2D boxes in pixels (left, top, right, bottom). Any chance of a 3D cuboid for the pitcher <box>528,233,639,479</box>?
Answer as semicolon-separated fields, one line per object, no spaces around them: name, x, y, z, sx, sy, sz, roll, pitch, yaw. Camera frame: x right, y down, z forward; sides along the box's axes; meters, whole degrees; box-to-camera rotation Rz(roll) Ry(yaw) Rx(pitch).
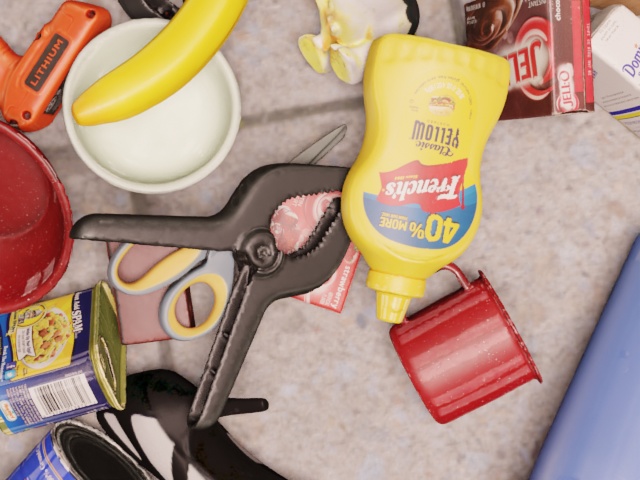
pitcher;0.242;0.116;0.729;0.149;0.145;0.242;25;73;1

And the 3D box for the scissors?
scissors;-0.051;0.000;0.757;0.201;0.016;0.096;-25;102;-16

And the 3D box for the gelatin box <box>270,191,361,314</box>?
gelatin box;-0.005;0.001;0.791;0.073;0.030;0.089;19;93;-4

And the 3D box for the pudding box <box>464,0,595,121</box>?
pudding box;0.144;-0.129;0.746;0.039;0.114;0.090;-4;94;-19

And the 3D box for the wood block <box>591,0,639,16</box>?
wood block;0.213;-0.211;0.698;0.090;0.206;0.090;11;94;-4

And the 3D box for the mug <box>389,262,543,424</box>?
mug;0.097;0.071;0.771;0.081;0.093;0.117;-29;102;5

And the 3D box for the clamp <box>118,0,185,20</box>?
clamp;-0.135;-0.207;0.752;0.120;0.039;0.171;-8;117;33

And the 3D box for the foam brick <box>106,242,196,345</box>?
foam brick;-0.122;0.032;0.777;0.051;0.053;0.078;-8;96;-2

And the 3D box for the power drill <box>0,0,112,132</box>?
power drill;-0.246;-0.178;0.755;0.187;0.057;0.184;32;96;-2

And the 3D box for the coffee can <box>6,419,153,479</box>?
coffee can;-0.194;0.213;0.758;0.103;0.103;0.140;42;94;-5

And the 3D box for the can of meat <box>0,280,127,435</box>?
can of meat;-0.186;0.083;0.754;0.084;0.102;0.057;-15;126;1

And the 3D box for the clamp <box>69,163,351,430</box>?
clamp;-0.054;0.003;0.725;0.209;0.036;0.164;-42;110;-18

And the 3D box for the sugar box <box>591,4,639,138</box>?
sugar box;0.253;-0.094;0.765;0.176;0.093;0.048;41;89;-5

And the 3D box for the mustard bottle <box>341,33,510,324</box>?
mustard bottle;0.065;-0.038;0.729;0.096;0.058;0.191;10;93;-13

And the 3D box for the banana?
banana;-0.092;-0.151;0.715;0.069;0.037;0.198;27;83;-5

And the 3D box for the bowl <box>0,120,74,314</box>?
bowl;-0.242;-0.029;0.749;0.162;0.055;0.162;4;118;7
